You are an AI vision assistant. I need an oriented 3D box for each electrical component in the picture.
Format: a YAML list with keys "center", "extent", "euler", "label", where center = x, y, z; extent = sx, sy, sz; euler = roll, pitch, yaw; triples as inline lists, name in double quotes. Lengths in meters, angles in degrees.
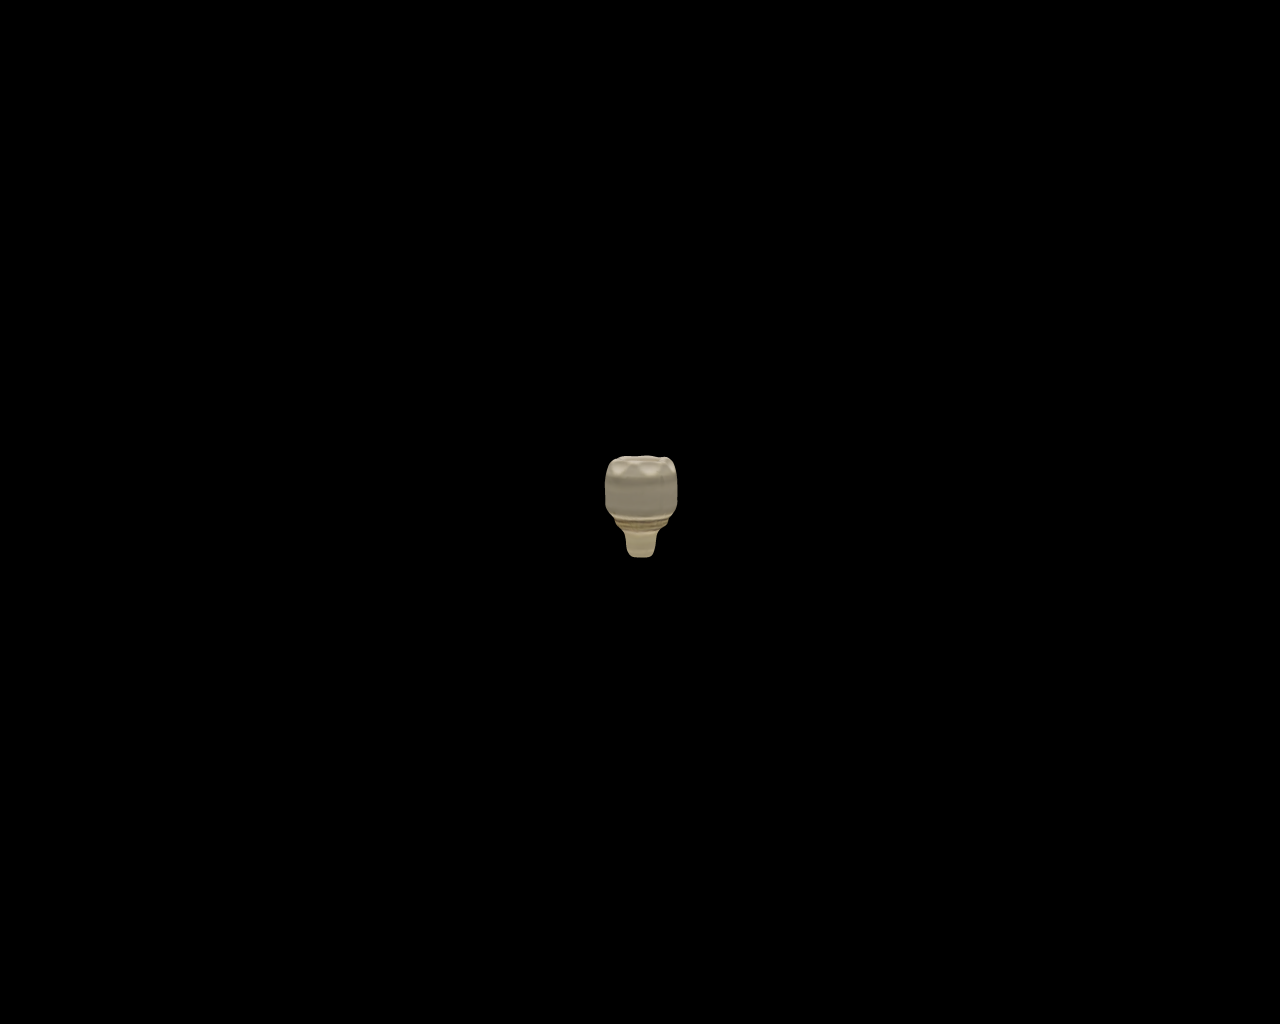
- center: [0.001, -0.003, 0.650]
  extent: [0.043, 0.062, 0.043]
  euler: [0, 9, 0]
  label: "electrical component"
